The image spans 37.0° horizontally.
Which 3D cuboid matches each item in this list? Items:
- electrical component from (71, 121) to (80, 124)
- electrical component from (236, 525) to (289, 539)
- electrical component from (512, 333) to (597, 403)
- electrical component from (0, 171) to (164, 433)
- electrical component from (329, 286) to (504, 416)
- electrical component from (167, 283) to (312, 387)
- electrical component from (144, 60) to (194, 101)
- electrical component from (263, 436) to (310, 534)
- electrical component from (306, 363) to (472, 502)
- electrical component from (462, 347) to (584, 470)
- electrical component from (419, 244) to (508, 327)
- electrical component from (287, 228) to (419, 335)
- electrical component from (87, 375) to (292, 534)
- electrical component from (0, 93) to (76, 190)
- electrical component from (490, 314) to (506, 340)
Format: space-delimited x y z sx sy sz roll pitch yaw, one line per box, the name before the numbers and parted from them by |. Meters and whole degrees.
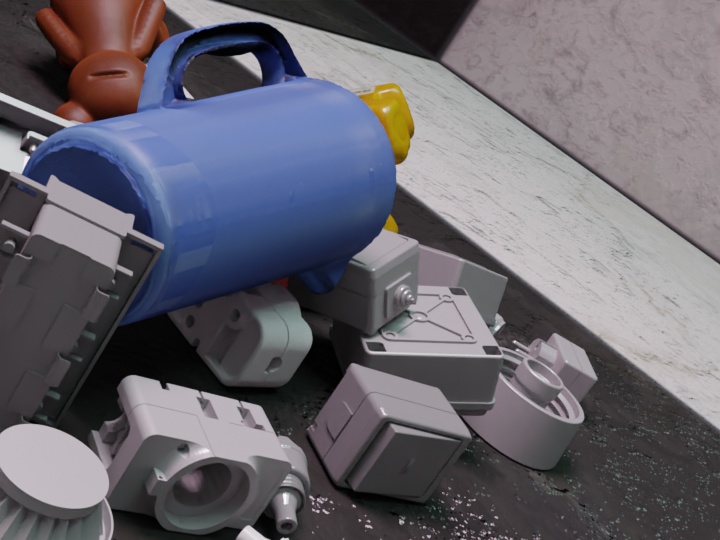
electrical component | -0.200 -0.072 0.811 0.080 0.051 0.080 30 18 -10
electrical component | -0.036 0.152 0.543 0.061 0.035 0.035 35 18 13
electrical component | 0.182 0.092 1.048 0.077 0.047 0.065 30 18 -11
electrical component | -0.159 0.025 0.519 0.079 0.121 0.063 27 22 -19
electrical component | 0.041 0.059 0.823 0.109 0.056 0.108 3 27 -15
electrical component | -0.080 0.035 0.738 0.059 0.053 0.095 10 30 -51
electrical component | -0.208 -0.180 1.091 0.055 0.048 0.066 48 22 20
electrical component | -0.045 0.123 0.603 0.035 0.035 0.061 26 21 -23
electrical component | 0.026 0.112 0.706 0.096 0.061 0.061 20 22 -36
electrical component | 0.138 0.109 0.907 0.108 0.060 0.108 30 18 -11
electrical component | 0.061 0.010 0.968 0.109 0.056 0.109 19 0 31
electrical component | 0.000 0.000 0.792 0.096 0.061 0.062 20 34 32
electrical component | -0.088 0.099 0.563 0.089 0.050 0.055 20 22 -37
electrical component | -0.263 -0.087 0.712 0.121 0.079 0.063 22 51 -32
electrical component | 0.106 0.049 1.033 0.055 0.045 0.045 39 19 14
